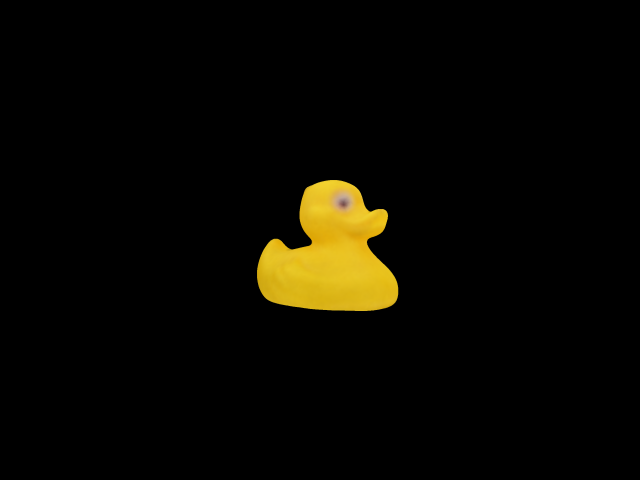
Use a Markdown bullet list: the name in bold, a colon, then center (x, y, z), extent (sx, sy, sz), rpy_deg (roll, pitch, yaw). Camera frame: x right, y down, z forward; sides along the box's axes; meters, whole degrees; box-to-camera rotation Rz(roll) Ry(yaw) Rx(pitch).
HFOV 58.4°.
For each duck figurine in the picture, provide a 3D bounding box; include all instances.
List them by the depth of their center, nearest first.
- **duck figurine**: center (0.004, 0.001, 0.400), extent (0.104, 0.086, 0.078), rpy_deg (2, 4, 31)
